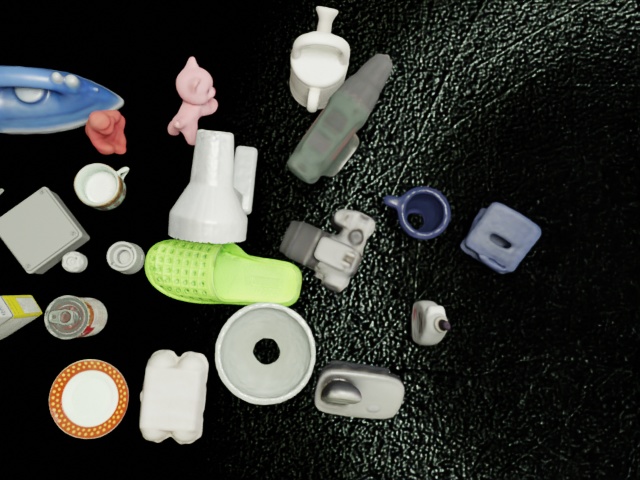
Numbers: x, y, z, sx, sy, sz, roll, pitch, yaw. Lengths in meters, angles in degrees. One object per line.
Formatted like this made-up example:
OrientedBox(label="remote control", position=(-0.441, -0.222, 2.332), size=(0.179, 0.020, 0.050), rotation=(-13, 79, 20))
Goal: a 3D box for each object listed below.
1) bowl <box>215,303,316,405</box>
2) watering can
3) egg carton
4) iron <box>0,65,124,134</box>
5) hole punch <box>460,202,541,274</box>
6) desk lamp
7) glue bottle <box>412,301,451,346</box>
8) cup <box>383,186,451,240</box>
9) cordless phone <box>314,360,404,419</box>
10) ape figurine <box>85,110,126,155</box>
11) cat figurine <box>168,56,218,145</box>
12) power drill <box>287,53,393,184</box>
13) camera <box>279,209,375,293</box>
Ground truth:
OrientedBox(label="bowl", position=(-0.091, 0.190, 0.973), size=(0.167, 0.074, 0.167), rotation=(1, 83, -4))
OrientedBox(label="watering can", position=(-0.002, -0.312, 0.981), size=(0.101, 0.194, 0.173), rotation=(-13, 84, -5))
OrientedBox(label="egg carton", position=(-0.243, 0.261, 0.956), size=(0.107, 0.069, 0.150), rotation=(4, 83, -4))
OrientedBox(label="iron", position=(-0.480, -0.256, 0.966), size=(0.258, 0.141, 0.119), rotation=(-3, 83, -4))
OrientedBox(label="hole punch", position=(0.321, -0.001, 1.019), size=(0.108, 0.091, 0.101), rotation=(31, 82, 0))
OrientedBox(label="desk lamp", position=(-0.169, -0.084, 0.931), size=(0.118, 0.213, 0.203), rotation=(5, 83, -3))
OrientedBox(label="glue bottle", position=(0.188, 0.139, 0.950), size=(0.037, 0.173, 0.078), rotation=(-2, 83, -4))
OrientedBox(label="cup", position=(0.161, -0.045, 1.011), size=(0.118, 0.095, 0.092), rotation=(19, 82, -1))
OrientedBox(label="cordless phone", position=(0.068, 0.251, 0.921), size=(0.147, 0.185, 0.094), rotation=(5, 82, -3))
OrientedBox(label="ape figurine", position=(-0.373, -0.194, 0.991), size=(0.076, 0.092, 0.078), rotation=(33, 82, 1))
OrientedBox(label="cat figurine", position=(-0.224, -0.244, 0.995), size=(0.067, 0.117, 0.128), rotation=(22, 82, -1))
OrientedBox(label="power drill", position=(0.030, -0.186, 0.961), size=(0.075, 0.208, 0.230), rotation=(36, 82, 1))
OrientedBox(label="camera", position=(0.009, 0.004, 0.990), size=(0.137, 0.100, 0.143), rotation=(24, 82, -1))
